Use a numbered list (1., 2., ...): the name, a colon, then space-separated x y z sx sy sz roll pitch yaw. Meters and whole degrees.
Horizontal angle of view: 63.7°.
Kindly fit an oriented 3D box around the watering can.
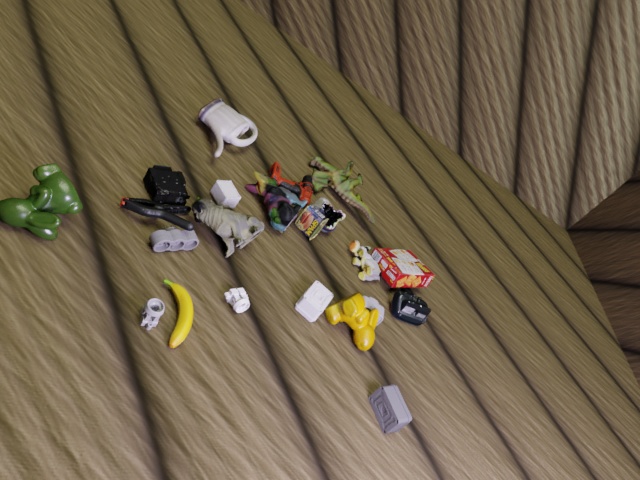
1. watering can: -0.367 -0.427 1.948 0.224 0.102 0.354 39 32 1

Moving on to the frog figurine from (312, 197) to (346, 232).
1. frog figurine: 0.006 -0.098 1.951 0.137 0.122 0.160 6 9 -29

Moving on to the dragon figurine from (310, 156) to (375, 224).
1. dragon figurine: 0.064 -0.220 2.160 0.243 0.119 0.419 -2 47 -24
